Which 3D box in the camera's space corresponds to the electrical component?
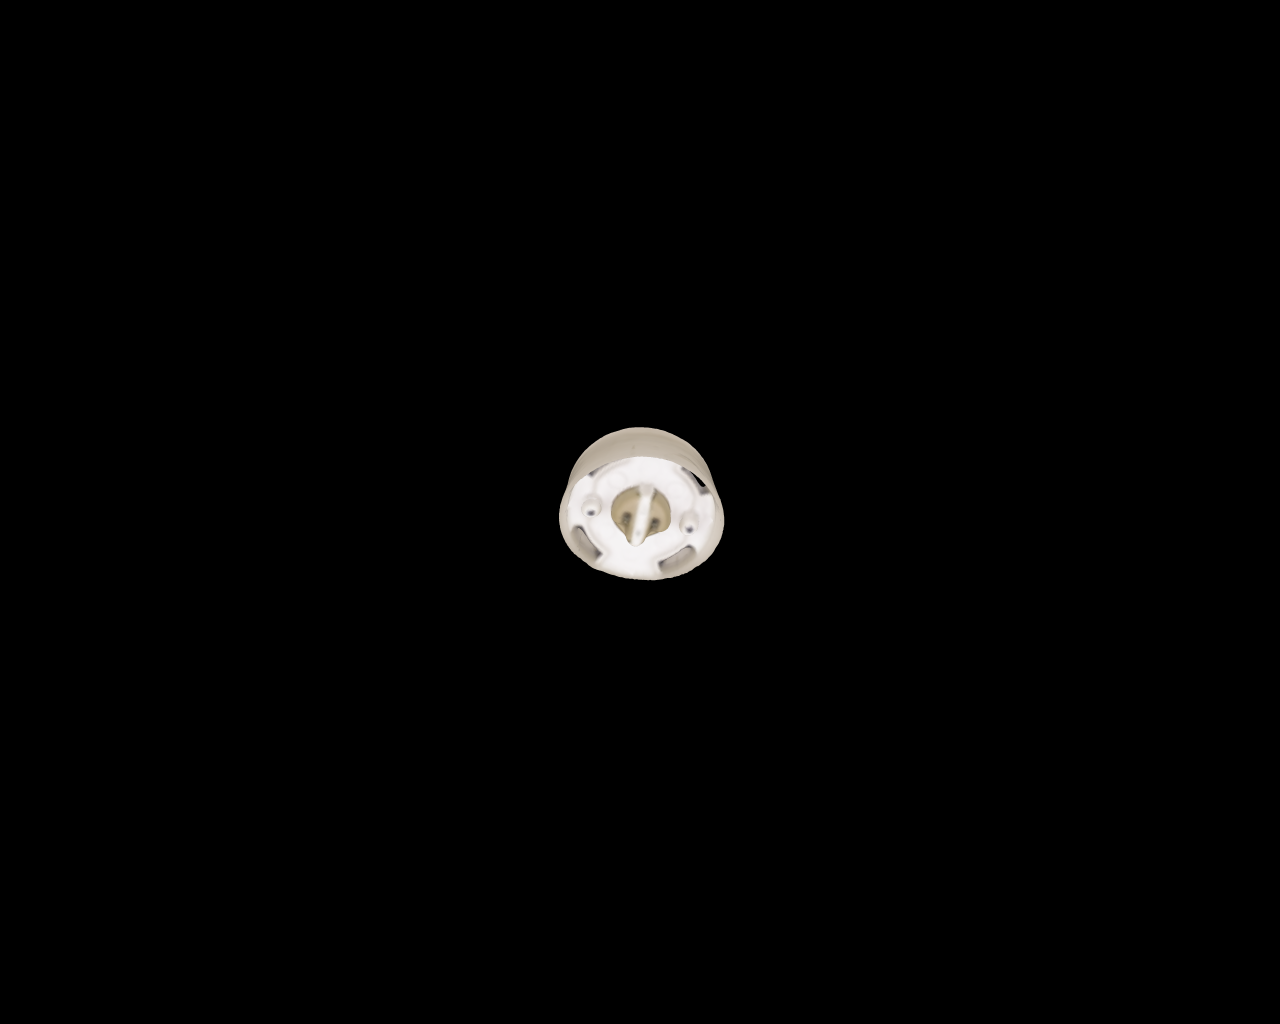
[{"bbox_3d":[0.001,-0.003,0.650,0.099,0.099,0.064,0,28,0],"label":"electrical component"}]
